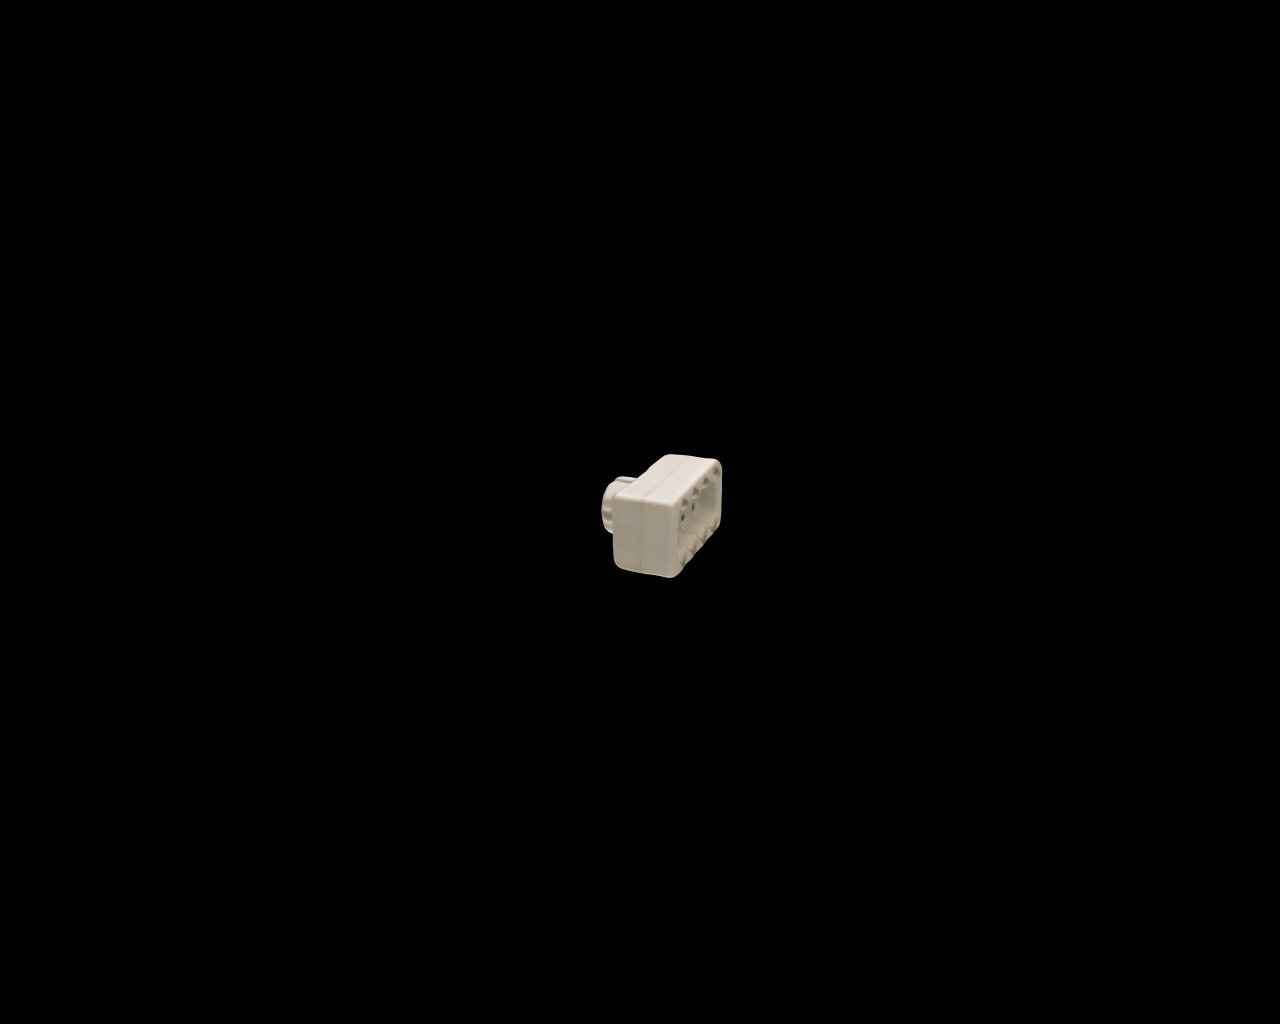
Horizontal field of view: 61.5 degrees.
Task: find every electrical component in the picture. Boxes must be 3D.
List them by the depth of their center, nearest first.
[{"bbox_3d":[0.001,-0.003,0.650,0.076,0.047,0.083,10,24,22],"label":"electrical component"}]
